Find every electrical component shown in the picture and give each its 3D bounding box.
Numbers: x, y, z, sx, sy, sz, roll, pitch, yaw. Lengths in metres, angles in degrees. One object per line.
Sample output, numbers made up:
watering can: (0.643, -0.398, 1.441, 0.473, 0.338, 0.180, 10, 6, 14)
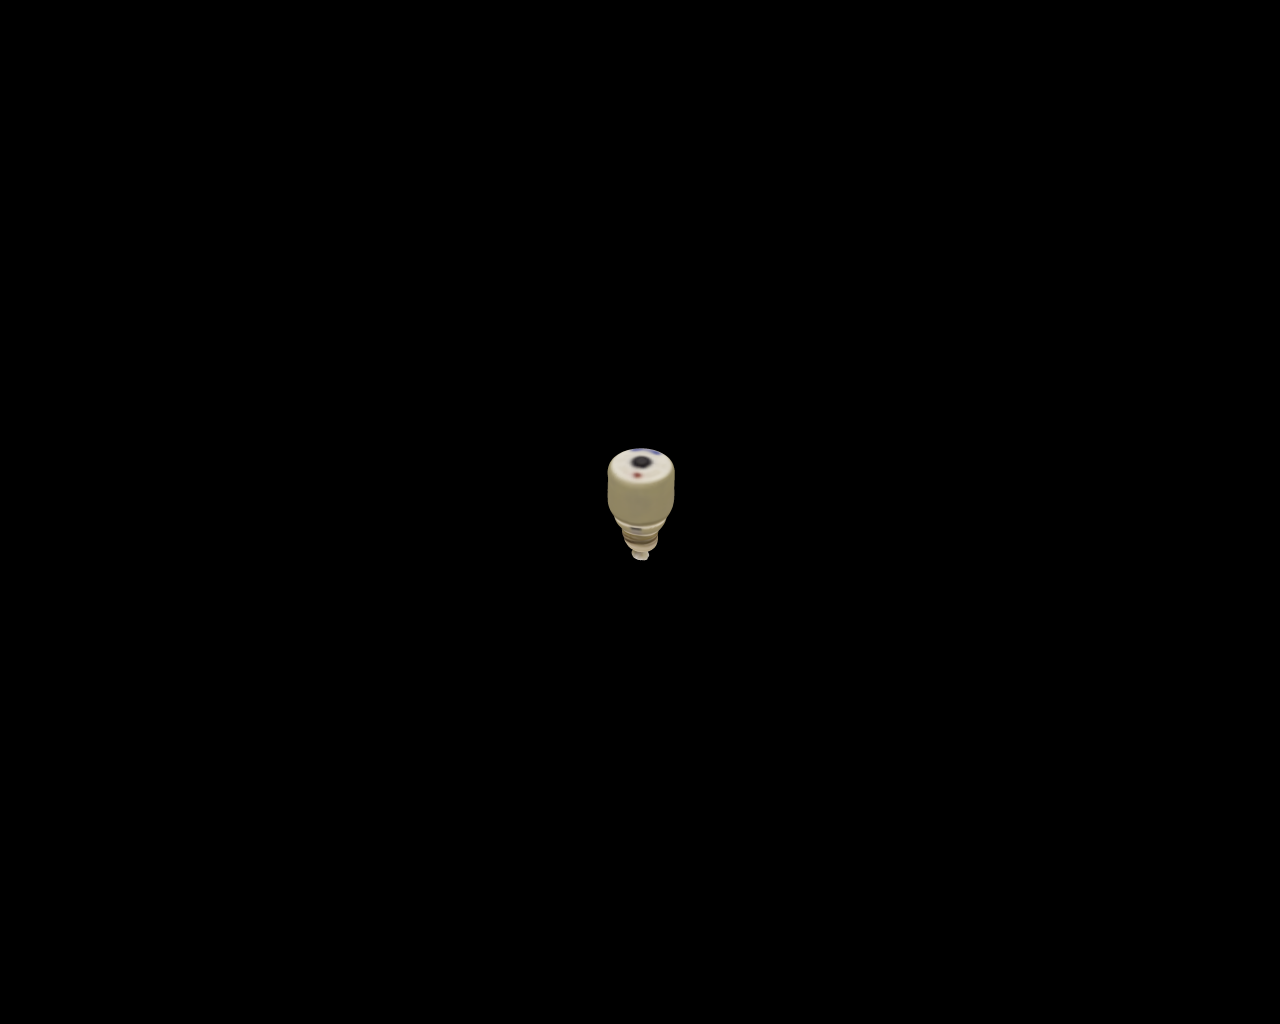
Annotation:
electrical component: (0.001, -0.003, 0.650, 0.040, 0.078, 0.040, 0, 38, 0)
